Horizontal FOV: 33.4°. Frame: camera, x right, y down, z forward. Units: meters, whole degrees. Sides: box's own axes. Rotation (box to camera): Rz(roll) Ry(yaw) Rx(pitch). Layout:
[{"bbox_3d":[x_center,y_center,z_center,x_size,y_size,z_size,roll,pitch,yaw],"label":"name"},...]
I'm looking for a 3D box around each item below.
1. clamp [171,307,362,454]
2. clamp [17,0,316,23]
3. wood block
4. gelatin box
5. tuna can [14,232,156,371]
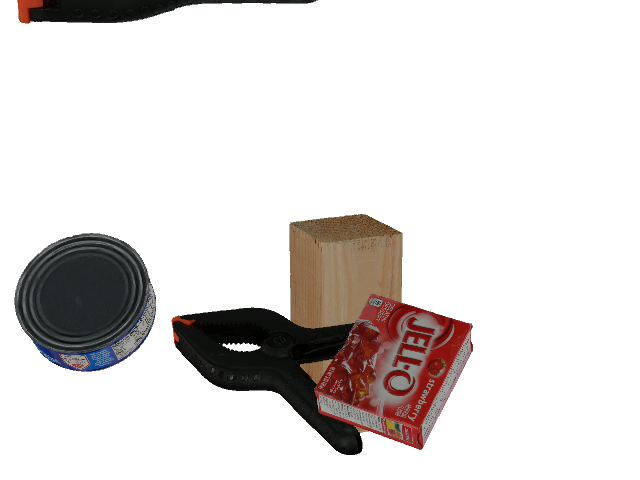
[{"bbox_3d":[-0.024,0.093,0.896,0.210,0.036,0.164,16,35,25],"label":"clamp"},{"bbox_3d":[-0.094,-0.154,0.613,0.171,0.039,0.120,-10,24,-24],"label":"clamp"},{"bbox_3d":[0.025,0.086,1.099,0.090,0.206,0.091,-7,17,-23],"label":"wood block"},{"bbox_3d":[0.048,0.081,0.684,0.073,0.030,0.089,17,52,23],"label":"gelatin box"},{"bbox_3d":[-0.150,0.040,0.688,0.086,0.086,0.034,0,-31,4],"label":"tuna can"}]
